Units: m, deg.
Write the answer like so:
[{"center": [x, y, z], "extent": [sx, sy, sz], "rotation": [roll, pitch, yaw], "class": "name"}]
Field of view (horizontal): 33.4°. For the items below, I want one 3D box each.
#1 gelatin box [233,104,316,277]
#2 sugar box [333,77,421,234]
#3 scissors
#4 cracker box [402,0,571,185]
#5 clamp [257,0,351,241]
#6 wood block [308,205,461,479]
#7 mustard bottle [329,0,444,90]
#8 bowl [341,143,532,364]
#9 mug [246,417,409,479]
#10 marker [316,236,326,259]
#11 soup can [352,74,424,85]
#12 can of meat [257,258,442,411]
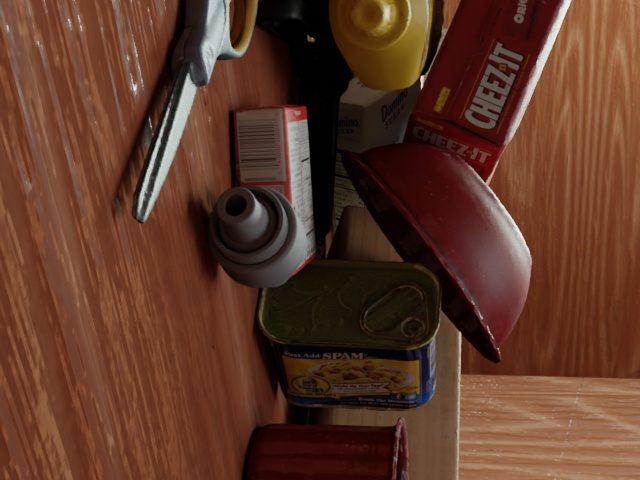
[{"center": [-0.024, -0.027, 0.570], "extent": [0.073, 0.030, 0.089], "rotation": [-44, 132, -78], "class": "gelatin box"}, {"center": [0.048, -0.049, 0.884], "extent": [0.093, 0.048, 0.176], "rotation": [-38, 131, -45], "class": "sugar box"}, {"center": [-0.053, -0.094, 0.435], "extent": [0.201, 0.016, 0.096], "rotation": [-73, 160, -61], "class": "scissors"}, {"center": [0.112, -0.101, 0.774], "extent": [0.214, 0.072, 0.164], "rotation": [98, 15, -71], "class": "cracker box"}, {"center": [-0.002, -0.126, 0.683], "extent": [0.164, 0.036, 0.210], "rotation": [81, 15, -45], "class": "clamp"}, {"center": [0.044, 0.090, 0.747], "extent": [0.091, 0.090, 0.206], "rotation": [108, -10, -57], "class": "wood block"}, {"center": [0.042, -0.142, 0.657], "extent": [0.191, 0.058, 0.096], "rotation": [-54, 143, -73], "class": "mustard bottle"}, {"center": [0.080, -0.004, 0.657], "extent": [0.162, 0.055, 0.162], "rotation": [53, -3, 3], "class": "bowl"}, {"center": [0.007, 0.148, 0.602], "extent": [0.117, 0.081, 0.093], "rotation": [69, 23, -66], "class": "mug"}, {"center": [-0.005, 0.001, 0.723], "extent": [0.020, 0.020, 0.121], "rotation": [8, 82, -81], "class": "marker"}, {"center": [0.061, -0.114, 0.972], "extent": [0.068, 0.068, 0.102], "rotation": [72, 20, -62], "class": "soup can"}, {"center": [0.020, 0.058, 0.626], "extent": [0.084, 0.102, 0.057], "rotation": [81, 13, -53], "class": "can of meat"}]
